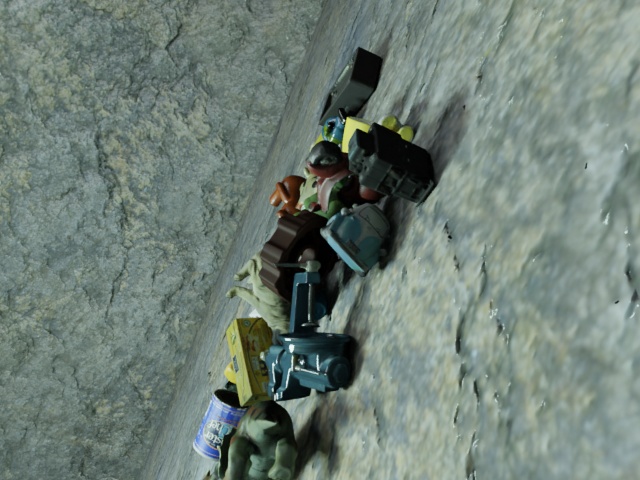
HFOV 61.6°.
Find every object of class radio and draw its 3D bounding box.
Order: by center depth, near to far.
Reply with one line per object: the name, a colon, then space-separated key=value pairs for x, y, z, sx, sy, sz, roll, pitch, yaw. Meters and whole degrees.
radio: x=0.078 y=-0.400 z=1.446 sx=0.229 sy=0.073 sz=0.131 roll=-39 pitch=33 yaw=61

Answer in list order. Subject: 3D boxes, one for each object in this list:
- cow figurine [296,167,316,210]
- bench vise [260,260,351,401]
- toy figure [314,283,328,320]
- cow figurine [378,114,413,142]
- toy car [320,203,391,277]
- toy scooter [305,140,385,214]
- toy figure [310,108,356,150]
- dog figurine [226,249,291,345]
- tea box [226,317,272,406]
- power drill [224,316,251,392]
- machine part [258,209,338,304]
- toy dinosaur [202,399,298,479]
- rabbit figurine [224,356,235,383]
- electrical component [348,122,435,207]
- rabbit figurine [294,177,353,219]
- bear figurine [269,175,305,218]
cow figurine: x=-0.006 y=-0.126 z=1.344 sx=0.127 sy=0.085 sz=0.195 roll=-67 pitch=18 yaw=-1
bench vise: x=-0.028 y=0.156 z=0.921 sx=0.224 sy=0.129 sz=0.240 roll=171 pitch=101 yaw=-64
toy figure: x=-0.014 y=0.107 z=1.104 sx=0.064 sy=0.058 sz=0.154 roll=-54 pitch=17 yaw=15
cow figurine: x=0.107 y=-0.156 z=1.018 sx=0.167 sy=0.068 sz=0.098 roll=-61 pitch=11 yaw=15
toy car: x=0.070 y=-0.012 z=0.916 sx=0.103 sy=0.109 sz=0.161 roll=-41 pitch=3 yaw=8
toy scooter: x=0.048 y=-0.096 z=0.935 sx=0.135 sy=0.184 sz=0.075 roll=-63 pitch=32 yaw=33
toy figure: x=0.031 y=-0.257 z=1.405 sx=0.180 sy=0.082 sz=0.089 roll=-50 pitch=22 yaw=44
dog figurine: x=-0.075 y=0.120 z=1.094 sx=0.121 sy=0.191 sz=0.172 roll=-38 pitch=-15 yaw=-40
tea box: x=-0.128 y=0.249 z=1.120 sx=0.068 sy=0.098 sz=0.170 roll=-54 pitch=43 yaw=44
power drill: x=-0.179 y=0.284 z=1.398 sx=0.232 sy=0.086 sz=0.207 roll=126 pitch=156 yaw=-48
machine part: x=-0.037 y=0.031 z=0.995 sx=0.056 sy=0.179 sz=0.179 roll=25 pitch=95 yaw=35
toy dinosaur: x=-0.103 y=0.344 z=0.896 sx=0.192 sy=0.131 sz=0.404 roll=-96 pitch=24 yaw=-51
rabbit figurine: x=-0.153 y=0.285 z=1.248 sx=0.173 sy=0.122 sz=0.162 roll=100 pitch=173 yaw=-51
electrical component: x=0.107 y=-0.123 z=0.843 sx=0.058 sy=0.134 sz=0.115 roll=-58 pitch=20 yaw=34
rabbit figurine: x=0.028 y=-0.082 z=1.110 sx=0.170 sy=0.121 sz=0.159 roll=-62 pitch=-2 yaw=-45
bear figurine: x=-0.072 y=-0.082 z=1.466 sx=0.132 sy=0.120 sz=0.196 roll=120 pitch=158 yaw=-43
